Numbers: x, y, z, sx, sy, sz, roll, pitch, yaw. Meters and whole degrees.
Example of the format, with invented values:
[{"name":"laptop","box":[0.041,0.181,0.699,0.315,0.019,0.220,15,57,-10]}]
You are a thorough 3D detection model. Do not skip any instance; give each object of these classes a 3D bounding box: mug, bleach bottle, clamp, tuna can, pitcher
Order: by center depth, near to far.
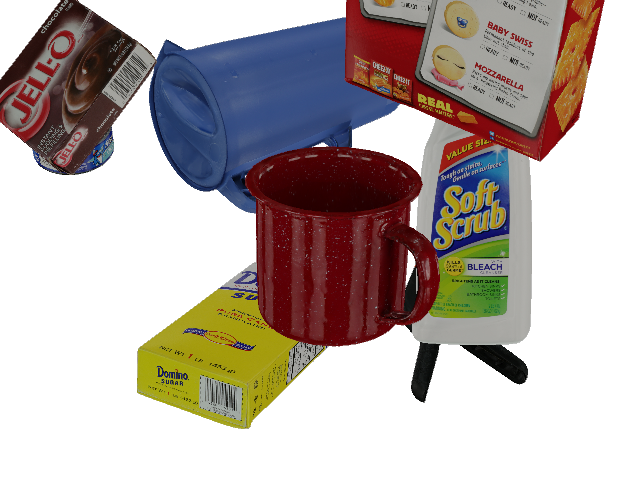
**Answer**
[{"name":"mug","box":[0.015,0.007,0.570,0.117,0.081,0.093,22,33,36]},{"name":"bleach bottle","box":[0.120,-0.042,0.871,0.103,0.251,0.068,0,15,16]},{"name":"pitcher","box":[-0.030,-0.135,1.042,0.242,0.149,0.145,-22,32,-32]},{"name":"clamp","box":[0.139,0.092,1.096,0.120,0.171,0.039,2,-44,-12]},{"name":"tuna can","box":[-0.260,-0.106,1.116,0.086,0.034,0.086,1,41,-1]}]

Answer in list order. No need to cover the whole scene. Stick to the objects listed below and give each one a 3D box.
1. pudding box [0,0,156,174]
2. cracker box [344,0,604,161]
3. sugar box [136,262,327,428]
[{"name":"pudding box","box":[-0.192,-0.120,0.815,0.090,0.113,0.039,36,-4,27]},{"name":"cracker box","box":[0.101,-0.178,0.699,0.164,0.214,0.072,27,50,25]},{"name":"sugar box","box":[-0.053,0.074,0.819,0.093,0.048,0.176,16,29,20]}]
